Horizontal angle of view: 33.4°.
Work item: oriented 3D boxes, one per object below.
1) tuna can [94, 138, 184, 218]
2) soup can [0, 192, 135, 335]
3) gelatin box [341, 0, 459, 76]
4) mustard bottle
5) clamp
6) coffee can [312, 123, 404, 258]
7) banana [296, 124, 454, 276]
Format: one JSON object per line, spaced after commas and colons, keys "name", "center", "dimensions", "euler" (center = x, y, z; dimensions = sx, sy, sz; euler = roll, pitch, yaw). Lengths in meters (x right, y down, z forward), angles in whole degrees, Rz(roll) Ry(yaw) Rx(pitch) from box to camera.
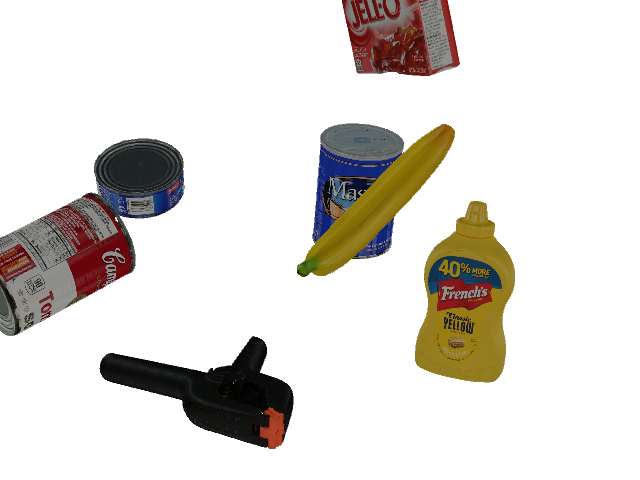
{"name": "tuna can", "center": [-0.175, -0.060, 1.037], "dimensions": [0.086, 0.034, 0.086], "euler": [1, 43, -1]}
{"name": "soup can", "center": [-0.195, 0.016, 0.772], "dimensions": [0.102, 0.068, 0.069], "euler": [-31, 18, -33]}
{"name": "gelatin box", "center": [0.050, -0.150, 0.715], "dimensions": [0.030, 0.073, 0.089], "euler": [-23, 20, -27]}
{"name": "mustard bottle", "center": [0.159, 0.052, 1.148], "dimensions": [0.096, 0.192, 0.058], "euler": [11, 16, 21]}
{"name": "clamp", "center": [-0.077, 0.127, 0.935], "dimensions": [0.164, 0.036, 0.210], "euler": [-8, 16, -35]}
{"name": "coffee can", "center": [0.046, -0.062, 1.333], "dimensions": [0.103, 0.140, 0.103], "euler": [4, 28, -2]}
{"name": "banana", "center": [0.052, -0.030, 0.995], "dimensions": [0.037, 0.197, 0.070], "euler": [45, -8, -4]}
